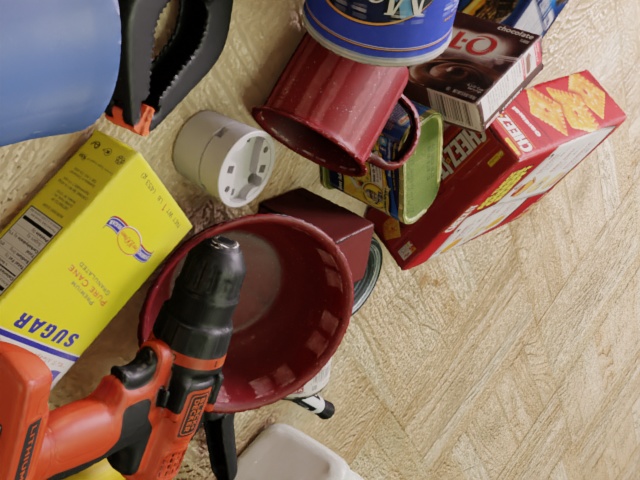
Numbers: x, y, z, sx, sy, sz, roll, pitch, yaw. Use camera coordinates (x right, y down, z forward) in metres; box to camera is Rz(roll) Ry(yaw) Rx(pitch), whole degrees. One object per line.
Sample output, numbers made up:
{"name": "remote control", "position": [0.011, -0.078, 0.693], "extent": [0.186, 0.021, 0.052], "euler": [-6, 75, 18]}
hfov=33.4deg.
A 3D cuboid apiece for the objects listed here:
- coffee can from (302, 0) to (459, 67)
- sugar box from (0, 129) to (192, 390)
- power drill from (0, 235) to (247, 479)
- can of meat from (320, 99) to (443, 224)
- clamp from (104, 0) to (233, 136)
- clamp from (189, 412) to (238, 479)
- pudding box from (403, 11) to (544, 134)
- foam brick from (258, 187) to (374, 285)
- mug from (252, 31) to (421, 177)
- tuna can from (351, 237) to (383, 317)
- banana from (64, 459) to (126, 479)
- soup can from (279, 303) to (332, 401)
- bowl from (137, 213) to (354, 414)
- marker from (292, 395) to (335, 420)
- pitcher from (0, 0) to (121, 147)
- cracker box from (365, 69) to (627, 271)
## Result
{"name": "coffee can", "position": [0.047, -0.196, 0.674], "extent": [0.102, 0.103, 0.140], "euler": [-35, 149, -37]}
{"name": "sugar box", "position": [-0.162, 0.027, 0.651], "extent": [0.176, 0.048, 0.093], "euler": [-53, 149, -15]}
{"name": "power drill", "position": [-0.129, 0.086, 0.652], "extent": [0.187, 0.057, 0.184], "euler": [-6, 120, -54]}
{"name": "can of meat", "position": [0.048, -0.071, 0.845], "extent": [0.057, 0.084, 0.102], "euler": [-40, 143, -32]}
{"name": "clamp", "position": [-0.070, -0.163, 0.638], "extent": [0.164, 0.036, 0.210], "euler": [4, 108, -57]}
{"name": "clamp", "position": [-0.086, 0.133, 0.860], "extent": [0.120, 0.039, 0.171], "euler": [17, 100, -60]}
{"name": "pudding box", "position": [0.106, -0.138, 0.846], "extent": [0.090, 0.114, 0.039], "euler": [-47, 144, -24]}
{"name": "foam brick", "position": [-0.005, 0.001, 0.831], "extent": [0.052, 0.078, 0.051], "euler": [-23, 132, -46]}
{"name": "mug", "position": [0.021, -0.097, 0.761], "extent": [0.081, 0.117, 0.093], "euler": [-61, -168, -9]}
{"name": "tuna can", "position": [0.017, 0.030, 0.932], "extent": [0.086, 0.034, 0.086], "euler": [-36, 142, -35]}
{"name": "banana", "position": [-0.181, 0.167, 0.732], "extent": [0.070, 0.037, 0.197], "euler": [-35, 165, 24]}
{"name": "soup can", "position": [-0.021, 0.073, 0.878], "extent": [0.068, 0.069, 0.102], "euler": [-31, 139, -40]}
{"name": "bowl", "position": [-0.059, 0.044, 0.774], "extent": [0.162, 0.055, 0.162], "euler": [-11, 120, -19]}
{"name": "marker", "position": [-0.014, 0.148, 0.999], "extent": [0.020, 0.020, 0.121], "euler": [-57, 149, -7]}
{"name": "pitcher", "position": [-0.204, -0.083, 0.409], "extent": [0.242, 0.145, 0.149], "euler": [-25, 131, -41]}
{"name": "cracker box", "position": [0.163, -0.068, 0.976], "extent": [0.213, 0.072, 0.164], "euler": [-21, 160, -47]}
